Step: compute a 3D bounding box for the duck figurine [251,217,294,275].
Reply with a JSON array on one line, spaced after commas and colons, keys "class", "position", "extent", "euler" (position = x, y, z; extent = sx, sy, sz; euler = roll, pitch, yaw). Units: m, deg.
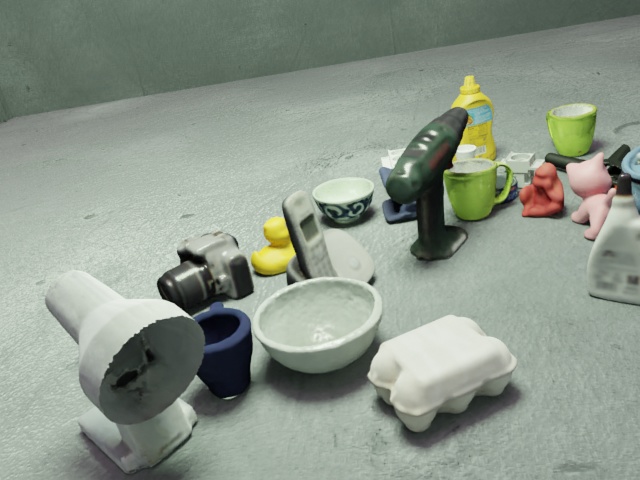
[{"class": "duck figurine", "position": [-0.076, 0.004, 0.986], "extent": [0.105, 0.086, 0.077], "euler": [-26, 30, -29]}]

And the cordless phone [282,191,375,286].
[{"class": "cordless phone", "position": [0.008, 0.003, 0.841], "extent": [0.093, 0.185, 0.148], "euler": [6, 30, 31]}]

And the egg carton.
[{"class": "egg carton", "position": [0.134, 0.144, 0.638], "extent": [0.150, 0.069, 0.107], "euler": [-20, 27, -18]}]

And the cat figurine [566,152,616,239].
[{"class": "cat figurine", "position": [0.441, -0.078, 0.916], "extent": [0.067, 0.118, 0.127], "euler": [-9, 26, 5]}]

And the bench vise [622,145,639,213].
[{"class": "bench vise", "position": [0.570, -0.157, 0.909], "extent": [0.208, 0.220, 0.121], "euler": [-23, 28, -23]}]

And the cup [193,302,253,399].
[{"class": "cup", "position": [-0.123, 0.140, 0.717], "extent": [0.091, 0.095, 0.117], "euler": [-12, 26, -3]}]

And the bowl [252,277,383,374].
[{"class": "bowl", "position": [0.002, 0.119, 0.735], "extent": [0.167, 0.075, 0.167], "euler": [-9, 26, 5]}]

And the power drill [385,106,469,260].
[{"class": "power drill", "position": [0.187, -0.086, 0.927], "extent": [0.075, 0.209, 0.230], "euler": [9, 32, 35]}]

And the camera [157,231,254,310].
[{"class": "camera", "position": [-0.200, 0.047, 0.930], "extent": [0.137, 0.101, 0.142], "euler": [-28, 31, -31]}]

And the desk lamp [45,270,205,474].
[{"class": "desk lamp", "position": [-0.210, 0.141, 0.612], "extent": [0.202, 0.214, 0.118], "euler": [14, 35, 41]}]

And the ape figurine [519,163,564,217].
[{"class": "ape figurine", "position": [0.387, -0.088, 0.987], "extent": [0.076, 0.092, 0.077], "euler": [-19, 27, -16]}]

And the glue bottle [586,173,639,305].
[{"class": "glue bottle", "position": [0.381, -0.003, 0.721], "extent": [0.077, 0.173, 0.037], "euler": [11, 33, 38]}]

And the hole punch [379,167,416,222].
[{"class": "hole punch", "position": [0.165, -0.096, 1.091], "extent": [0.101, 0.091, 0.108], "euler": [-10, 26, 3]}]
